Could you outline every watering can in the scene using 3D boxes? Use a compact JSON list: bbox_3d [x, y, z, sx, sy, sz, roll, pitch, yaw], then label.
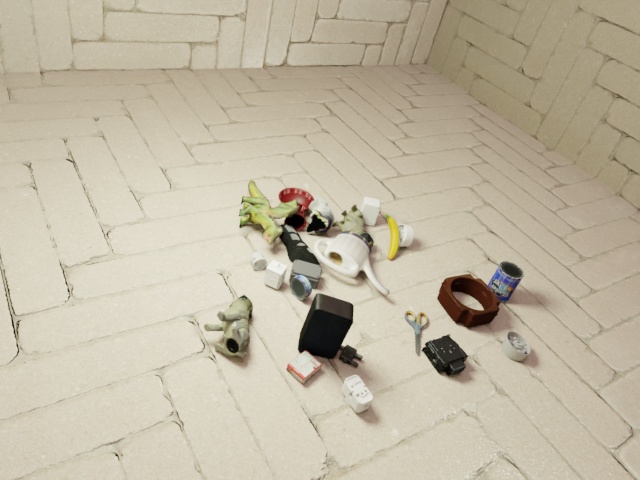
[{"bbox_3d":[0.140,0.081,2.022,0.349,0.101,0.229,29,38,9],"label":"watering can"}]

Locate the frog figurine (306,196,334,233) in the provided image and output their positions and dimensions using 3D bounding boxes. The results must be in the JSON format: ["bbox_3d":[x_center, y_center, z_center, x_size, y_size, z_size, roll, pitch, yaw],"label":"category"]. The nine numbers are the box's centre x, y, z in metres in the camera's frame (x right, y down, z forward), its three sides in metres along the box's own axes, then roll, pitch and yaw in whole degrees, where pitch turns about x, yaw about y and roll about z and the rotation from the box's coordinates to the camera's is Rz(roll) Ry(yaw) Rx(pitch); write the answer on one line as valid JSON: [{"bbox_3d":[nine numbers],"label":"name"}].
[{"bbox_3d":[0.007,-0.110,2.183,0.123,0.134,0.163,5,34,10],"label":"frog figurine"}]

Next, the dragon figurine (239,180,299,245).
[{"bbox_3d":[-0.207,-0.132,2.117,0.243,0.119,0.420,4,41,0],"label":"dragon figurine"}]
